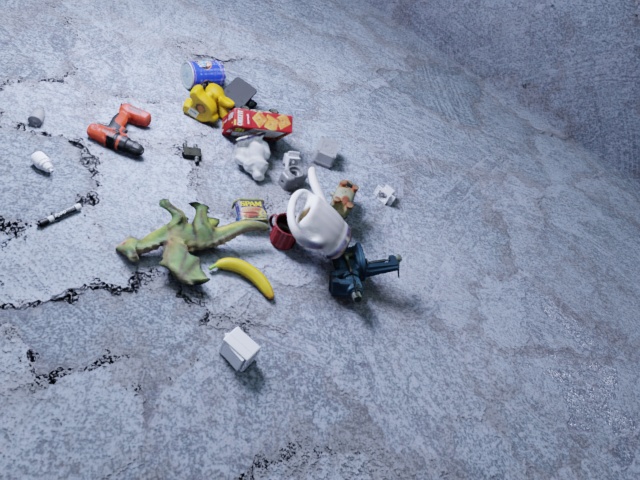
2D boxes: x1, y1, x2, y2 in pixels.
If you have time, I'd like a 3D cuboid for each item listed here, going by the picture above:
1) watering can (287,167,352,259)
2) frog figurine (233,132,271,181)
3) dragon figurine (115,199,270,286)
[{"bbox_3d":[0.005,-0.079,1.566,0.222,0.102,0.356,43,34,-18],"label":"watering can"},{"bbox_3d":[-0.226,-0.278,1.769,0.139,0.122,0.159,-21,97,-49],"label":"frog figurine"},{"bbox_3d":[-0.340,0.019,1.414,0.410,0.119,0.248,8,57,-14],"label":"dragon figurine"}]
